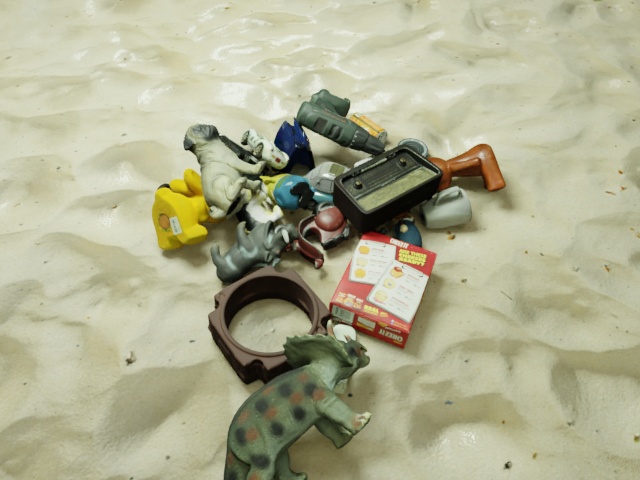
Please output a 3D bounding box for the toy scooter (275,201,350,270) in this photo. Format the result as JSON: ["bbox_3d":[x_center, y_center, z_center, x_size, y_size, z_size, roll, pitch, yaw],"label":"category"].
[{"bbox_3d":[-0.002,-0.004,1.176,0.184,0.075,0.135,-27,56,-20],"label":"toy scooter"}]

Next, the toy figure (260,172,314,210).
[{"bbox_3d":[-0.070,-0.111,1.225,0.089,0.082,0.180,-12,13,-28],"label":"toy figure"}]

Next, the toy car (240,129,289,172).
[{"bbox_3d":[-0.136,-0.221,1.306,0.056,0.073,0.202,-52,33,7],"label":"toy car"}]

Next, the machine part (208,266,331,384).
[{"bbox_3d":[-0.095,0.158,1.023,0.201,0.087,0.201,-27,56,-26],"label":"machine part"}]

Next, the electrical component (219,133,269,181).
[{"bbox_3d":[-0.191,-0.187,1.283,0.058,0.114,0.134,-53,48,9],"label":"electrical component"}]

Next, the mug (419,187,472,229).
[{"bbox_3d":[0.286,-0.072,1.239,0.107,0.109,0.081,-18,58,-3],"label":"mug"}]

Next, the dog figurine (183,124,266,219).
[{"bbox_3d":[-0.237,-0.148,1.147,0.191,0.121,0.172,33,47,4],"label":"dog figurine"}]

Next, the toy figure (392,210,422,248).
[{"bbox_3d":[0.193,-0.033,1.220,0.058,0.064,0.154,-4,49,-6],"label":"toy figure"}]

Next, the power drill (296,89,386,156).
[{"bbox_3d":[0.049,-0.297,1.361,0.232,0.086,0.207,18,35,-16],"label":"power drill"}]

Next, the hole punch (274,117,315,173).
[{"bbox_3d":[-0.071,-0.226,1.341,0.092,0.115,0.142,-16,51,-6],"label":"hole punch"}]

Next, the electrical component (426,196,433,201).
[{"bbox_3d":[0.210,-0.123,1.294,0.119,0.074,0.048,39,59,22],"label":"electrical component"}]

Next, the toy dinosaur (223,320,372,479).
[{"bbox_3d":[-0.063,0.291,0.856,0.405,0.131,0.192,-38,70,-18],"label":"toy dinosaur"}]

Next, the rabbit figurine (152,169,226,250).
[{"bbox_3d":[-0.282,-0.068,1.184,0.173,0.122,0.162,-19,84,-47],"label":"rabbit figurine"}]

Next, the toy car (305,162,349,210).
[{"bbox_3d":[0.029,-0.128,1.267,0.162,0.102,0.109,16,51,12],"label":"toy car"}]

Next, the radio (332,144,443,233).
[{"bbox_3d":[0.146,-0.119,1.192,0.229,0.073,0.131,-28,58,-25],"label":"radio"}]

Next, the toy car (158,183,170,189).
[{"bbox_3d":[-0.293,-0.123,1.275,0.202,0.053,0.089,-24,58,-24],"label":"toy car"}]

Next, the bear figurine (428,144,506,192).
[{"bbox_3d":[0.337,-0.157,1.319,0.196,0.120,0.132,-21,94,11],"label":"bear figurine"}]

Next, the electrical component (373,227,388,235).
[{"bbox_3d":[0.106,-0.039,1.221,0.045,0.078,0.102,-41,54,-4],"label":"electrical component"}]

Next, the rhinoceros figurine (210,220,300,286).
[{"bbox_3d":[-0.134,0.021,1.110,0.190,0.073,0.112,-32,64,-1],"label":"rhinoceros figurine"}]

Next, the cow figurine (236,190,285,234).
[{"bbox_3d":[-0.162,-0.066,1.226,0.098,0.068,0.167,-35,59,-22],"label":"cow figurine"}]
